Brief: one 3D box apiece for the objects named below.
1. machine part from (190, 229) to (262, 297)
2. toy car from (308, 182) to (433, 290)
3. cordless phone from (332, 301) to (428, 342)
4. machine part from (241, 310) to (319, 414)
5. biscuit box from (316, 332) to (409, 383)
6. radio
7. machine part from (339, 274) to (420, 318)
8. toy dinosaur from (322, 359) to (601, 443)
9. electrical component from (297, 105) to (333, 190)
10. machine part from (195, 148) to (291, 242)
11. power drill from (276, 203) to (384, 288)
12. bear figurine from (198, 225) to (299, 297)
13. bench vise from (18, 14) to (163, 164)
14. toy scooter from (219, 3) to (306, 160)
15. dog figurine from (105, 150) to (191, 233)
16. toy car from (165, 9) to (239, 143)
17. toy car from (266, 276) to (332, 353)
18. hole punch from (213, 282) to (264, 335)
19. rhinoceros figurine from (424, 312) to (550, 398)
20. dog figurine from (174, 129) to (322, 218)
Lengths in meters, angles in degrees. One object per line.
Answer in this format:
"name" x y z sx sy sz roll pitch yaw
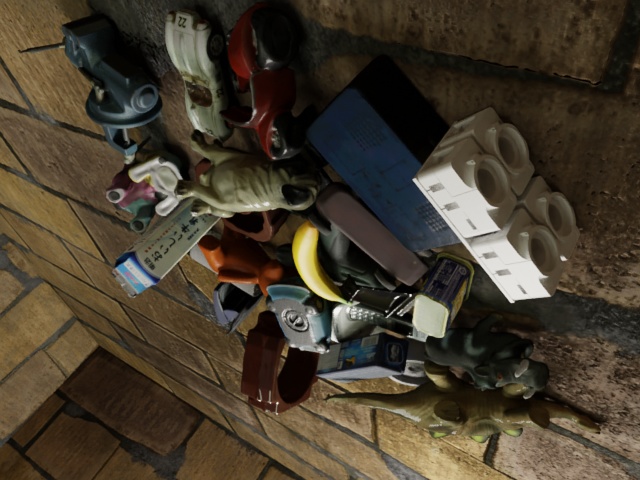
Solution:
"machine part" -0.188 0.047 1.142 0.243 0.079 0.079 29 149 14
"toy car" 0.075 -0.008 0.759 0.202 0.089 0.053 38 -169 -24
"cordless phone" 0.116 0.149 0.950 0.184 0.089 0.146 19 145 22
"machine part" -0.076 0.246 1.131 0.087 0.201 0.201 11 -175 28
"biscuit box" 0.071 0.212 0.956 0.063 0.059 0.203 23 153 -24
"radio" 0.098 -0.092 0.653 0.229 0.073 0.131 47 150 -11
"machine part" 0.094 0.087 0.828 0.139 0.039 0.084 17 142 -30
"toy dinosaur" 0.224 0.289 0.930 0.472 0.105 0.198 6 146 15
"electrical component" -0.007 -0.120 0.750 0.119 0.048 0.075 47 149 -16
"machine part" -0.135 -0.080 0.936 0.180 0.056 0.179 28 147 20
"power drill" -0.002 -0.003 0.873 0.232 0.086 0.207 18 140 29
"bear figurine" -0.120 0.046 1.028 0.196 0.120 0.131 25 144 19
"bench vise" -0.351 -0.235 0.896 0.224 0.129 0.240 27 141 16
"toy scooter" -0.082 -0.192 0.672 0.135 0.075 0.183 12 114 48
"dog figurine" -0.349 -0.117 1.081 0.108 0.191 0.219 51 -178 -26
"toy car" -0.167 -0.229 0.767 0.074 0.056 0.201 25 148 23
"toy car" -0.020 0.122 0.969 0.109 0.103 0.161 -1 124 33
"hole punch" -0.182 0.128 1.198 0.092 0.142 0.115 35 136 3
"rhinoceros figurine" 0.246 0.169 0.804 0.191 0.112 0.073 10 136 41
"dog figurine" -0.087 -0.073 0.775 0.191 0.121 0.172 13 -178 8
